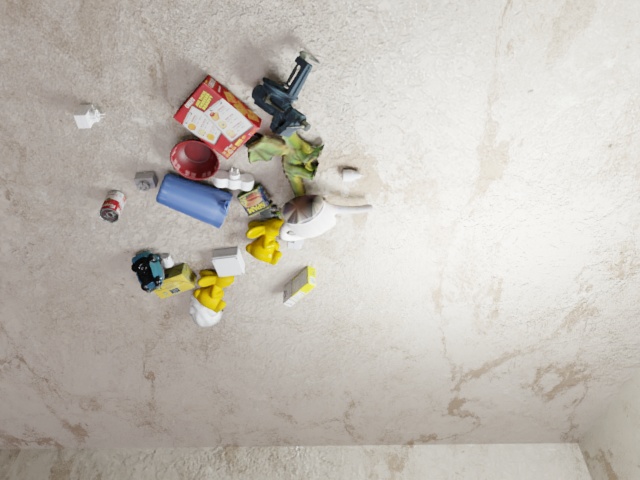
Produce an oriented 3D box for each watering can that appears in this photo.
[{"bbox_3d":[0.005,-0.091,1.803,0.347,0.106,0.221,-23,153,7],"label":"watering can"}]

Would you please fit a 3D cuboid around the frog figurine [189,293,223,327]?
[{"bbox_3d":[-0.499,0.300,2.213,0.137,0.125,0.156,9,148,17],"label":"frog figurine"}]

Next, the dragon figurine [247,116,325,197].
[{"bbox_3d":[-0.121,-0.267,1.705,0.242,0.125,0.400,17,134,-5],"label":"dragon figurine"}]
